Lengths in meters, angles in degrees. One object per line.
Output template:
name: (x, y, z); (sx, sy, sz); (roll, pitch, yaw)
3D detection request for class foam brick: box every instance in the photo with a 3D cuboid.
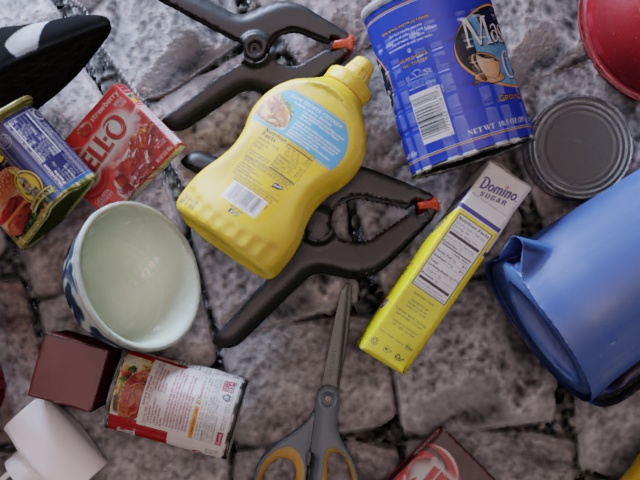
foam brick: (-0.193, 0.104, 0.853); (0.053, 0.078, 0.051); (16, 86, 0)

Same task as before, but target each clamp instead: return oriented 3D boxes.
clamp: (-0.006, 0.001, 0.876); (0.210, 0.036, 0.164); (-4, 83, 0)
clamp: (-0.058, -0.146, 0.884); (0.171, 0.039, 0.120); (5, 98, 4)

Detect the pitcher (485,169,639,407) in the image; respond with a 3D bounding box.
pitcher: (0.266, 0.015, 0.841); (0.242, 0.149, 0.145); (-34, 73, -4)

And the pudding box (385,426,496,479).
pudding box: (0.107, 0.222, 0.867); (0.113, 0.039, 0.090); (45, 89, 2)

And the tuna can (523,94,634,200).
tuna can: (0.212, -0.075, 0.882); (0.086, 0.034, 0.086); (0, 88, 0)

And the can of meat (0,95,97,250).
can of meat: (-0.235, -0.051, 0.850); (0.084, 0.102, 0.057); (48, 47, -2)

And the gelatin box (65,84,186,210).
gelatin box: (-0.167, -0.071, 0.874); (0.073, 0.030, 0.089); (46, 103, 0)

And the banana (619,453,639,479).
banana: (0.259, 0.179, 0.859); (0.198, 0.037, 0.070); (-47, 54, -3)

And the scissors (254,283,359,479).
scissors: (-0.012, 0.140, 0.882); (0.096, 0.016, 0.202); (-5, 87, -1)

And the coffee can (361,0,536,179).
coffee can: (0.102, -0.130, 0.850); (0.103, 0.103, 0.140); (-17, 88, -1)

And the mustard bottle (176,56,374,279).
mustard bottle: (-0.020, -0.069, 0.842); (0.096, 0.058, 0.191); (34, 77, 15)

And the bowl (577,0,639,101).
bowl: (0.298, -0.192, 0.877); (0.162, 0.055, 0.162); (0, 88, -1)

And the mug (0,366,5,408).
mug: (-0.303, 0.132, 0.849); (0.093, 0.081, 0.117); (9, 87, 0)

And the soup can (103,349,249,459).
soup can: (-0.115, 0.131, 0.857); (0.102, 0.068, 0.068); (15, 88, 0)

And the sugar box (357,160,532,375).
sugar box: (0.095, 0.022, 0.849); (0.048, 0.093, 0.176); (32, 87, 1)
